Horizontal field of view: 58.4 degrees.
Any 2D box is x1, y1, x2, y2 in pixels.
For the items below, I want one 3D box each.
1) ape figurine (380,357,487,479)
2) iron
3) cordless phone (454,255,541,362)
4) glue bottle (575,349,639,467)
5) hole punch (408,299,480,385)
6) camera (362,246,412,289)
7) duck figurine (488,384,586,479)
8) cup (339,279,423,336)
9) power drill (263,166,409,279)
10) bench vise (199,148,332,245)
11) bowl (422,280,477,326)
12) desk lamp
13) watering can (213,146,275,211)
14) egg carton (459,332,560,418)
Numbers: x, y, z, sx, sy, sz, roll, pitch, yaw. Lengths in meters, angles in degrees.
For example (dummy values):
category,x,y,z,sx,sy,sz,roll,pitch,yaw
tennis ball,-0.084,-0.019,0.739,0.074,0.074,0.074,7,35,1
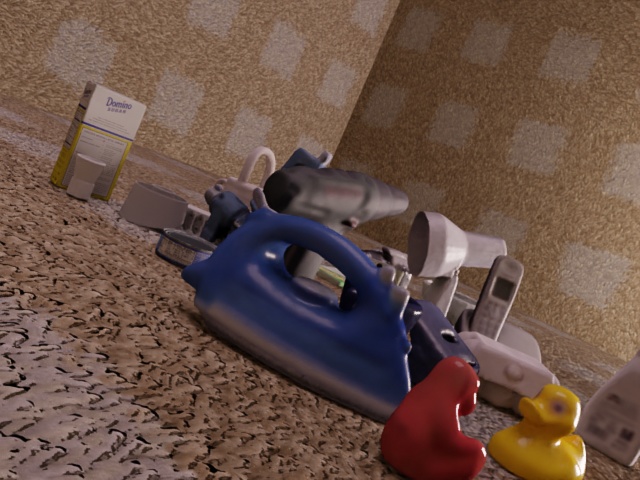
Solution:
category,x,y,z,sx,sy,sz,roll,pitch,yaw
ape figurine,0.091,0.133,0.431,0.076,0.092,0.077,22,5,-17
iron,0.000,0.054,0.554,0.257,0.141,0.119,26,5,23
cordless phone,0.300,0.128,0.907,0.148,0.185,0.094,22,5,-13
glue bottle,0.397,0.193,0.731,0.077,0.173,0.037,27,6,39
hole punch,0.141,0.131,0.686,0.100,0.091,0.109,27,6,34
camera,0.140,0.058,1.389,0.137,0.101,0.142,21,6,-26
duck figurine,0.219,0.181,0.545,0.105,0.086,0.077,21,6,-27
cup,0.048,0.095,0.618,0.091,0.095,0.118,27,6,32
power drill,0.007,0.003,0.743,0.231,0.208,0.075,18,7,-46
bench vise,-0.083,-0.055,0.870,0.207,0.220,0.121,24,5,3
bowl,0.286,0.151,1.230,0.167,0.075,0.167,23,5,-2
desk lamp,0.238,0.071,1.054,0.203,0.213,0.118,23,5,-11
watering can,-0.128,-0.081,1.090,0.173,0.194,0.101,24,5,3
egg carton,0.238,0.178,0.760,0.150,0.069,0.107,24,5,4
